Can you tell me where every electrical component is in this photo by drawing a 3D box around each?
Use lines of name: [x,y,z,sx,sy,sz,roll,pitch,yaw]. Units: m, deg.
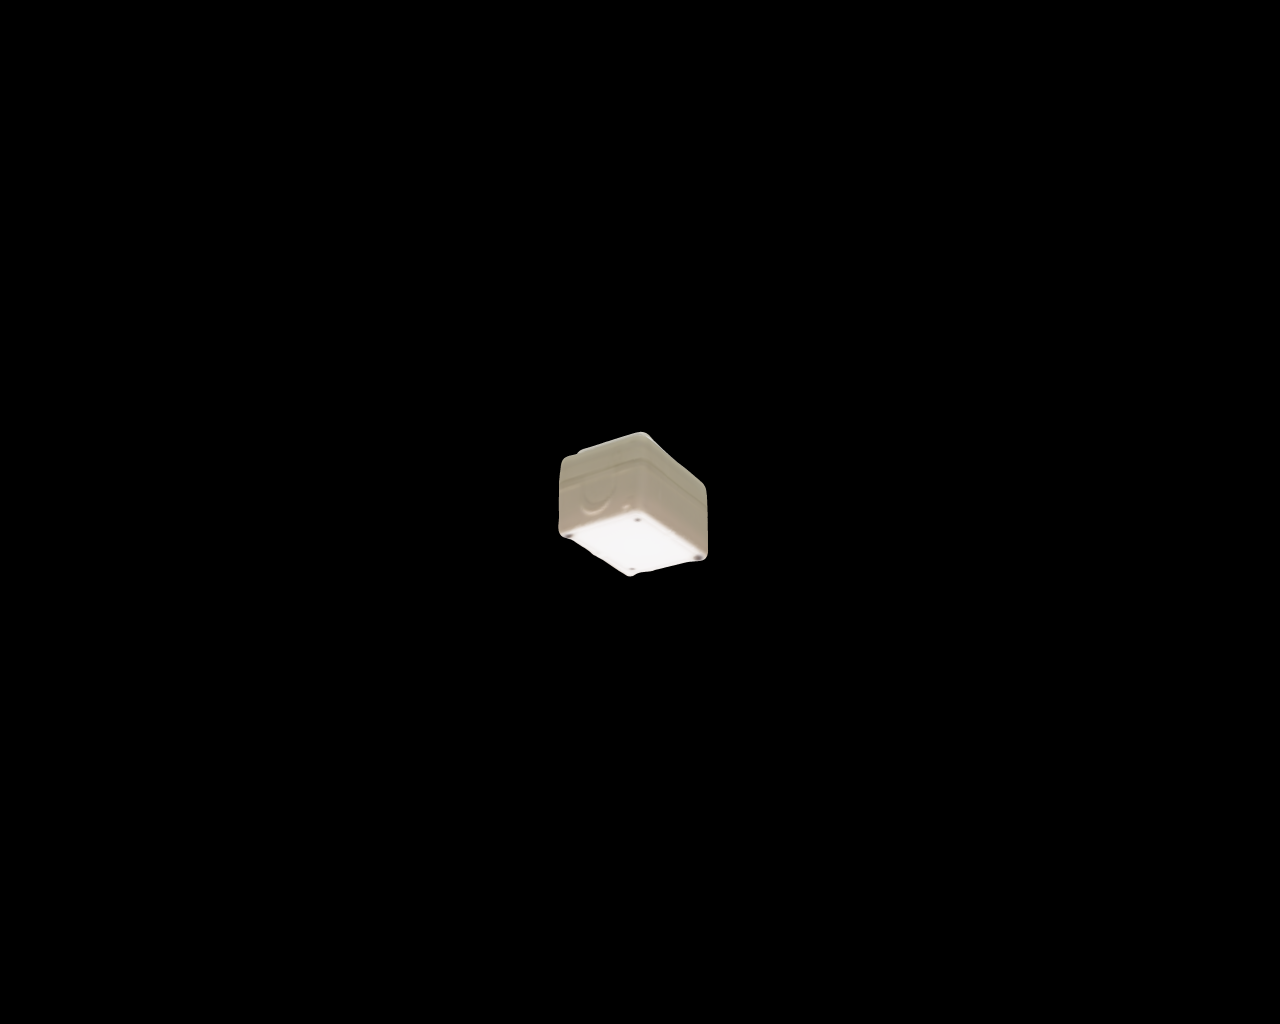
electrical component: [0.001,-0.003,0.650,0.061,0.061,0.096,-16,-31,28]
